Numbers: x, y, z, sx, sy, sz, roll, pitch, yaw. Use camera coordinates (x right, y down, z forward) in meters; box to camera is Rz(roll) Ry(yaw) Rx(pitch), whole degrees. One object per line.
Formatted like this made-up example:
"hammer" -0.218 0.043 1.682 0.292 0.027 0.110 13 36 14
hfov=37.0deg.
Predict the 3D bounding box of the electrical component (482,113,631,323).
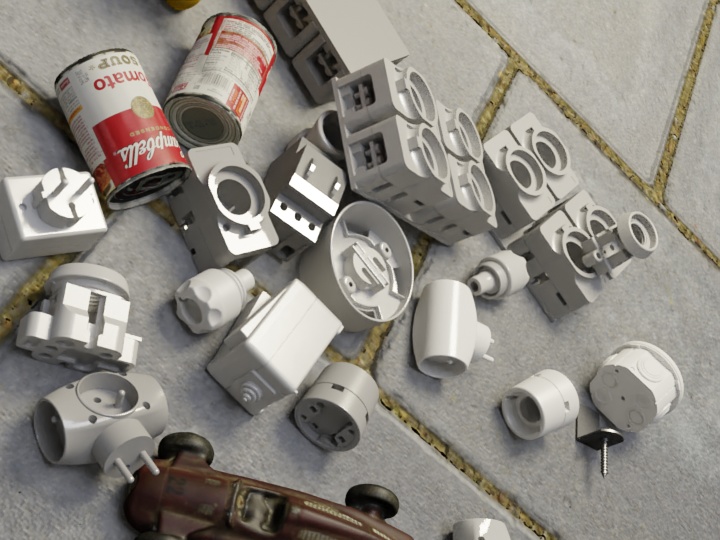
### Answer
"electrical component" 0.187 -0.057 1.087 0.105 0.060 0.186 -37 93 -45

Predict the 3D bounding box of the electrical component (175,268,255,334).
"electrical component" -0.106 0.019 0.814 0.062 0.043 0.043 -34 90 -46

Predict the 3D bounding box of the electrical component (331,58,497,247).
"electrical component" 0.056 -0.101 0.954 0.186 0.060 0.105 25 50 -57

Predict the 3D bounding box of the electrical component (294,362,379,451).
"electrical component" -0.016 0.105 0.836 0.055 0.055 0.047 45 43 -11

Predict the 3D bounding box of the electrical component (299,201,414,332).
"electrical component" 0.000 0.000 0.897 0.099 0.064 0.099 19 56 -31

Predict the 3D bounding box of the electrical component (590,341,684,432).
"electrical component" 0.270 0.114 1.052 0.051 0.080 0.080 -30 88 -39

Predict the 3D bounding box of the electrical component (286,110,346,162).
"electrical component" -0.033 -0.106 0.933 0.045 0.055 0.045 19 57 -32

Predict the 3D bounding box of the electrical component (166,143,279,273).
"electrical component" -0.108 -0.049 0.840 0.050 0.056 0.089 -16 78 -44

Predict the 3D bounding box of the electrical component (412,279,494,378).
"electrical component" 0.089 0.059 0.955 0.079 0.043 0.077 26 52 -27

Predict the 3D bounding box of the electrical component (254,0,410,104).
"electrical component" -0.037 -0.237 0.996 0.089 0.062 0.150 -30 88 -45

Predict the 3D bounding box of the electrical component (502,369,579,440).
"electrical component" 0.162 0.123 0.975 0.047 0.055 0.055 -17 79 -40

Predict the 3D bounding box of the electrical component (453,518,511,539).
"electrical component" 0.112 0.248 0.871 0.079 0.044 0.077 21 55 -31

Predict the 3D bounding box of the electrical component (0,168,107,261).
"electrical component" -0.208 -0.045 0.739 0.066 0.077 0.047 -10 74 -42

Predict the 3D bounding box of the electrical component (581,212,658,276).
"electrical component" 0.254 -0.027 1.043 0.066 0.055 0.048 -25 84 -44

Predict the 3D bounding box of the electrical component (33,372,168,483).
"electrical component" -0.161 0.109 0.706 0.077 0.044 0.079 -11 44 -43

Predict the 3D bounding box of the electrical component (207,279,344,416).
"electrical component" -0.070 0.059 0.809 0.061 0.062 0.096 46 46 -11

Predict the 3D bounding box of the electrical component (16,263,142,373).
"electrical component" -0.188 0.032 0.730 0.078 0.058 0.057 20 58 -31

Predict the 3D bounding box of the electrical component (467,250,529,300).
"electrical component" 0.127 0.008 1.014 0.062 0.043 0.043 -20 81 -42
